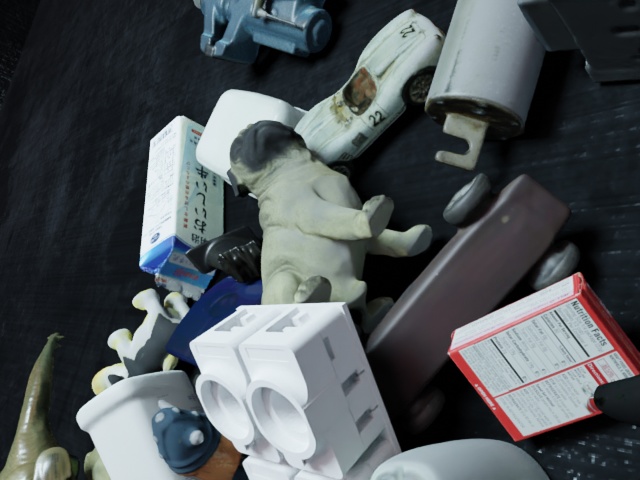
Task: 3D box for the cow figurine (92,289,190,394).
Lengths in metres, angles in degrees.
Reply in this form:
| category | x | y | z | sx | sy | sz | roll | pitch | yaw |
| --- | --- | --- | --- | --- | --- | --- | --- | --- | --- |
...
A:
| category | x | y | z | sx | sy | sz | roll | pitch | yaw |
| --- | --- | --- | --- | --- | --- | --- | --- | --- | --- |
| cow figurine | -0.212 | 0.148 | 0.653 | 0.167 | 0.068 | 0.098 | -55 | 48 | 13 |

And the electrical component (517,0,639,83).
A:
| category | x | y | z | sx | sy | sz | roll | pitch | yaw |
| --- | --- | --- | --- | --- | --- | --- | --- | --- | --- |
| electrical component | 0.195 | -0.149 | 0.324 | 0.134 | 0.114 | 0.058 | 14 | 78 | 49 |

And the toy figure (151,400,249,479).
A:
| category | x | y | z | sx | sy | sz | roll | pitch | yaw |
| --- | --- | --- | --- | --- | --- | --- | --- | --- | --- |
| toy figure | -0.068 | 0.165 | 0.424 | 0.064 | 0.154 | 0.058 | -17 | 58 | 40 |

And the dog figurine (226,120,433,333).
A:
| category | x | y | z | sx | sy | sz | roll | pitch | yaw |
| --- | --- | --- | --- | --- | --- | --- | --- | --- | --- |
| dog figurine | -0.029 | -0.001 | 0.459 | 0.191 | 0.121 | 0.172 | 33 | 84 | 36 |

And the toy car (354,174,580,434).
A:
| category | x | y | z | sx | sy | sz | roll | pitch | yaw |
| --- | --- | --- | --- | --- | --- | --- | --- | --- | --- |
| toy car | 0.087 | 0.045 | 0.373 | 0.202 | 0.089 | 0.053 | -53 | -2 | 13 |

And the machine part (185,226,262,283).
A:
| category | x | y | z | sx | sy | sz | roll | pitch | yaw |
| --- | --- | --- | --- | --- | --- | --- | --- | --- | --- |
| machine part | -0.093 | 0.014 | 0.568 | 0.139 | 0.084 | 0.039 | 15 | 122 | 64 |

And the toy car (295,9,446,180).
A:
| category | x | y | z | sx | sy | sz | roll | pitch | yaw |
| --- | --- | --- | --- | --- | --- | --- | --- | --- | --- |
| toy car | 0.039 | -0.127 | 0.521 | 0.201 | 0.056 | 0.074 | -43 | 46 | 24 |

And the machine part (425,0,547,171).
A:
| category | x | y | z | sx | sy | sz | roll | pitch | yaw |
| --- | --- | --- | --- | --- | --- | --- | --- | --- | --- |
| machine part | 0.142 | -0.169 | 0.418 | 0.079 | 0.079 | 0.243 | 9 | 79 | 48 |

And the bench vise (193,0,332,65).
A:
| category | x | y | z | sx | sy | sz | roll | pitch | yaw |
| --- | --- | --- | --- | --- | --- | --- | --- | --- | --- |
| bench vise | -0.063 | -0.333 | 0.662 | 0.224 | 0.129 | 0.240 | 34 | 115 | 41 |

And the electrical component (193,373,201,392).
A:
| category | x | y | z | sx | sy | sz | roll | pitch | yaw |
| --- | --- | --- | --- | --- | --- | --- | --- | --- | --- |
| electrical component | -0.084 | 0.154 | 0.514 | 0.094 | 0.063 | 0.021 | 9 | 68 | 54 |

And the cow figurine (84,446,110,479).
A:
| category | x | y | z | sx | sy | sz | roll | pitch | yaw |
| --- | --- | --- | --- | --- | --- | --- | --- | --- | --- |
| cow figurine | -0.182 | 0.238 | 0.568 | 0.195 | 0.085 | 0.127 | -18 | 57 | 36 |

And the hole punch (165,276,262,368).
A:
| category | x | y | z | sx | sy | sz | roll | pitch | yaw |
| --- | --- | --- | --- | --- | --- | --- | --- | --- | --- |
| hole punch | -0.077 | 0.085 | 0.524 | 0.142 | 0.092 | 0.115 | 3 | 71 | 51 |

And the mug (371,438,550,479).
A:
| category | x | y | z | sx | sy | sz | roll | pitch | yaw |
| --- | --- | --- | --- | --- | --- | --- | --- | --- | --- |
| mug | 0.086 | 0.155 | 0.303 | 0.110 | 0.107 | 0.081 | -16 | 63 | 44 |

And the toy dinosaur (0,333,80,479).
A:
| category | x | y | z | sx | sy | sz | roll | pitch | yaw |
| --- | --- | --- | --- | --- | --- | --- | --- | --- | --- |
| toy dinosaur | -0.321 | 0.304 | 0.605 | 0.198 | 0.105 | 0.471 | 112 | 153 | -56 |

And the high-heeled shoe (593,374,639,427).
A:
| category | x | y | z | sx | sy | sz | roll | pitch | yaw |
| --- | --- | --- | --- | --- | --- | --- | --- | --- | --- |
| high-heeled shoe | 0.240 | 0.107 | 0.188 | 0.249 | 0.086 | 0.145 | -18 | 66 | 41 |
